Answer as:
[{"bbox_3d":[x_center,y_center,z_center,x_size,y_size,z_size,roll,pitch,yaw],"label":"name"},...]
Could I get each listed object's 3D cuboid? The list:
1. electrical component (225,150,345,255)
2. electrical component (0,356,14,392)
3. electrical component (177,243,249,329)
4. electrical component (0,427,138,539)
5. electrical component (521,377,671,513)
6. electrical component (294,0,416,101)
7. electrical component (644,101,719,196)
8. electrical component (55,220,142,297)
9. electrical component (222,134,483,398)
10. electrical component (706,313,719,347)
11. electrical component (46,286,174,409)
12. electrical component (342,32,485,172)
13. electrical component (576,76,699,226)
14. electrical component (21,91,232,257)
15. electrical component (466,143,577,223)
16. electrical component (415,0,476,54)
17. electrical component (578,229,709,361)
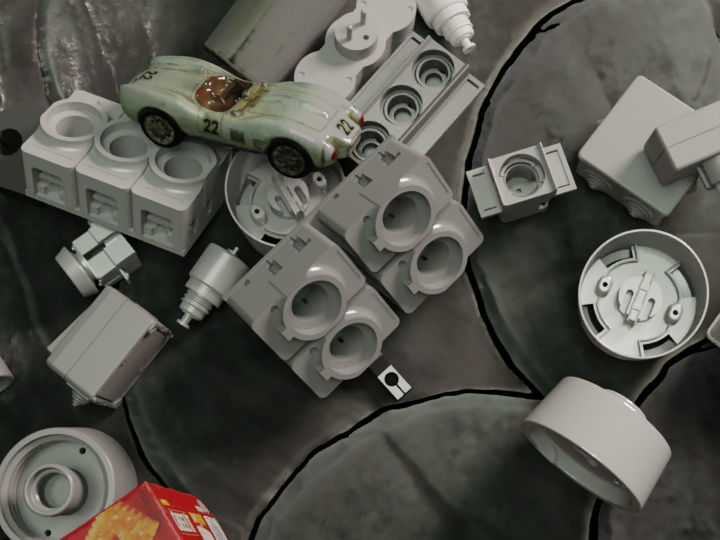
[{"bbox_3d":[-0.059,-0.059,0.897,0.099,0.064,0.099,-2,64,5],"label":"electrical component"},{"bbox_3d":[-0.323,0.071,0.904,0.044,0.044,0.065,-27,71,-2],"label":"electrical component"},{"bbox_3d":[-0.127,0.014,0.901,0.040,0.040,0.078,32,81,11],"label":"electrical component"},{"bbox_3d":[-0.239,0.177,0.860,0.108,0.060,0.108,-1,76,5],"label":"electrical component"},{"bbox_3d":[0.184,0.126,0.817,0.108,0.108,0.060,37,76,12],"label":"electrical component"},{"bbox_3d":[-0.004,-0.193,0.913,0.052,0.073,0.138,36,74,11],"label":"electrical component"},{"bbox_3d":[0.278,-0.086,0.836,0.083,0.047,0.075,-23,79,-1],"label":"electrical component"},{"bbox_3d":[-0.223,-0.009,0.912,0.055,0.048,0.066,-37,76,-13],"label":"electrical component"},{"bbox_3d":[0.000,0.000,0.852,0.186,0.105,0.060,-44,38,-6],"label":"electrical component"},{"bbox_3d":[0.352,0.039,0.847,0.109,0.056,0.108,37,82,12],"label":"electrical component"},{"bbox_3d":[-0.211,0.067,0.884,0.061,0.061,0.096,36,82,12],"label":"electrical component"},{"bbox_3d":[0.036,-0.129,0.910,0.079,0.063,0.121,40,83,12],"label":"electrical component"},{"bbox_3d":[0.239,-0.096,0.892,0.100,0.048,0.099,37,82,12],"label":"electrical component"},{"bbox_3d":[-0.193,-0.086,0.900,0.150,0.061,0.089,21,48,9],"label":"electrical component"},{"bbox_3d":[0.132,-0.069,0.887,0.081,0.063,0.042,-16,74,0],"label":"electrical component"},{"bbox_3d":[0.077,-0.224,0.940,0.040,0.040,0.078,-29,76,-2],"label":"electrical component"},{"bbox_3d":[0.222,0.023,0.857,0.099,0.064,0.099,-1,77,4],"label":"electrical component"}]
